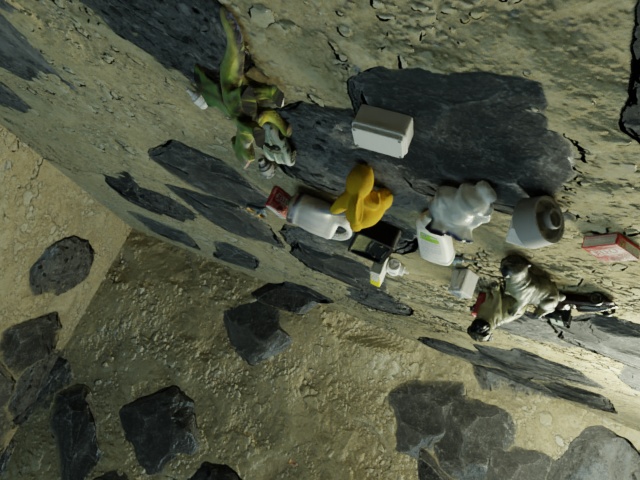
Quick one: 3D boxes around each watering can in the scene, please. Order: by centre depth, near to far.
[{"bbox_3d":[0.005,-0.079,1.571,0.224,0.105,0.343,24,164,3],"label":"watering can"}]

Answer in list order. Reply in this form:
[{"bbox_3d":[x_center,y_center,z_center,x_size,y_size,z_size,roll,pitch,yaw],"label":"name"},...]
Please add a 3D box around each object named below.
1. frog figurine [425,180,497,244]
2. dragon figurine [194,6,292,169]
[{"bbox_3d":[0.323,-0.082,1.158,0.138,0.125,0.156,30,128,9],"label":"frog figurine"},{"bbox_3d":[-0.199,-0.316,1.111,0.244,0.124,0.401,23,146,35],"label":"dragon figurine"}]
